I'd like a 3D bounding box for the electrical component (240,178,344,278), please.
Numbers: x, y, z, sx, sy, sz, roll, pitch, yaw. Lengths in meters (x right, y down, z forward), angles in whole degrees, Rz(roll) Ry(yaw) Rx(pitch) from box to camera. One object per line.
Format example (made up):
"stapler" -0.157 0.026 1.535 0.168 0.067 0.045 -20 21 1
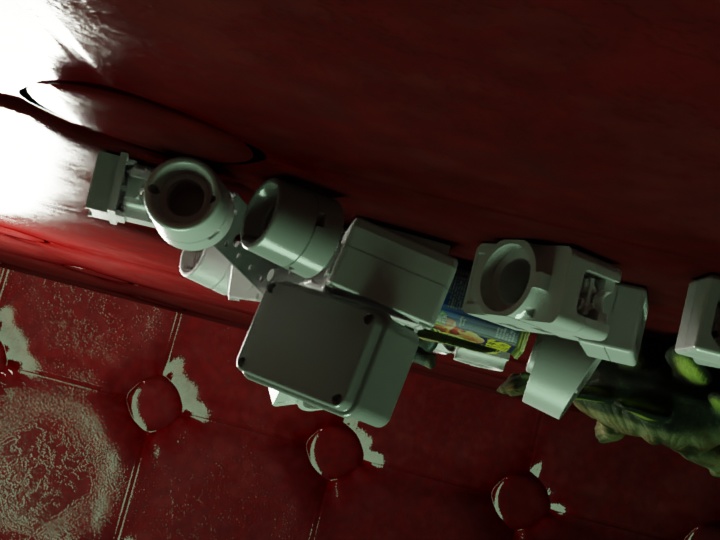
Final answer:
"electrical component" -0.045 -0.029 0.697 0.047 0.055 0.055 23 170 -29

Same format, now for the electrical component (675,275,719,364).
"electrical component" 0.232 0.037 0.670 0.066 0.047 0.076 15 173 0

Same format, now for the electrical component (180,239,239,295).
"electrical component" -0.141 -0.009 1.036 0.047 0.055 0.055 24 169 -33

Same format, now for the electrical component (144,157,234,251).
"electrical component" -0.114 -0.044 0.711 0.055 0.055 0.047 14 169 4

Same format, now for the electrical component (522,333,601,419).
"electrical component" 0.176 0.076 0.899 0.064 0.099 0.099 20 174 12

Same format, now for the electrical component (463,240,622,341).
"electrical component" 0.114 0.012 0.701 0.056 0.050 0.089 19 172 -34

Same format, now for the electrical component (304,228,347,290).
"electrical component" 0.000 0.000 0.851 0.083 0.047 0.076 16 173 -11

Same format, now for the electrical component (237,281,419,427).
"electrical component" -0.025 0.059 0.779 0.113 0.078 0.057 16 171 38

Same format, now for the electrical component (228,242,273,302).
"electrical component" -0.062 0.004 0.974 0.096 0.061 0.062 10 176 -40

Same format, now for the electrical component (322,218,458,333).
"electrical component" 0.016 -0.001 0.779 0.096 0.061 0.062 23 172 -4

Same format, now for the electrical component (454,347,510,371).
"electrical component" 0.127 0.070 1.095 0.050 0.055 0.089 14 173 2

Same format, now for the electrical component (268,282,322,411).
"electrical component" -0.024 0.061 0.939 0.089 0.061 0.150 -5 148 -22

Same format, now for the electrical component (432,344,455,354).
"electrical component" 0.099 0.074 1.235 0.079 0.044 0.077 19 171 -34

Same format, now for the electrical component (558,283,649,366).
"electrical component" 0.167 0.035 0.783 0.076 0.047 0.083 12 172 18

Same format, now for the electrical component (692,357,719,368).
"electrical component" 0.264 0.050 0.733 0.078 0.040 0.040 9 171 37

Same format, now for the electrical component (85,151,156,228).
"electrical component" -0.161 -0.055 0.775 0.064 0.042 0.081 12 174 -10
